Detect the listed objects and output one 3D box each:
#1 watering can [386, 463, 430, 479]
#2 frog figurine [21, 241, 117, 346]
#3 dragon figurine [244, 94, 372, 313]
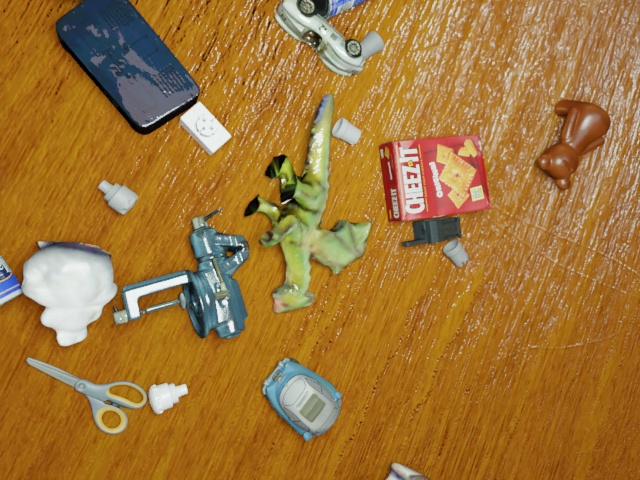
[{"bbox_3d":[0.183,0.588,1.002,0.345,0.103,0.227,40,75,-13],"label":"watering can"},{"bbox_3d":[-0.396,0.085,0.812,0.136,0.122,0.161,17,71,-45],"label":"frog figurine"},{"bbox_3d":[0.003,-0.050,0.991,0.240,0.123,0.414,36,78,-33],"label":"dragon figurine"}]
